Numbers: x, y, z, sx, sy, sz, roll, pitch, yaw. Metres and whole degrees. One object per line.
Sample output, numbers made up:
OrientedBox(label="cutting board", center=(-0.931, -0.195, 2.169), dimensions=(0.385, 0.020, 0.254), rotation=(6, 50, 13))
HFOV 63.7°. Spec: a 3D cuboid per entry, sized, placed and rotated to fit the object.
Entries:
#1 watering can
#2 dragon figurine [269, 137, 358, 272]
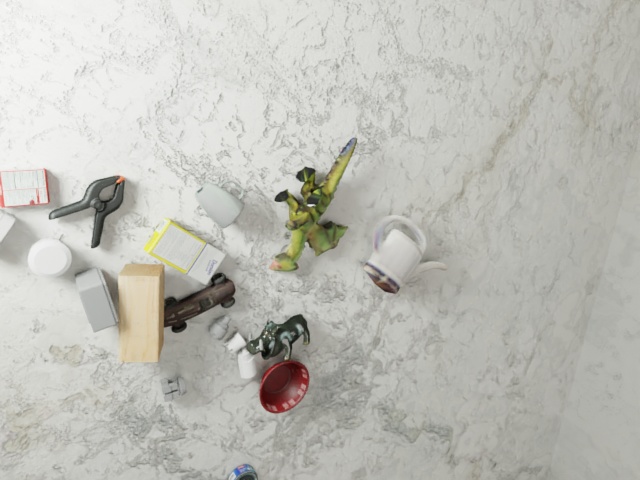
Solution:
OrientedBox(label="watering can", center=(0.266, 0.072, 1.608), dimensions=(0.343, 0.105, 0.226), rotation=(41, 80, -33))
OrientedBox(label="dragon figurine", center=(0.004, -0.072, 1.426), dimensions=(0.414, 0.124, 0.238), rotation=(-45, 140, -13))
